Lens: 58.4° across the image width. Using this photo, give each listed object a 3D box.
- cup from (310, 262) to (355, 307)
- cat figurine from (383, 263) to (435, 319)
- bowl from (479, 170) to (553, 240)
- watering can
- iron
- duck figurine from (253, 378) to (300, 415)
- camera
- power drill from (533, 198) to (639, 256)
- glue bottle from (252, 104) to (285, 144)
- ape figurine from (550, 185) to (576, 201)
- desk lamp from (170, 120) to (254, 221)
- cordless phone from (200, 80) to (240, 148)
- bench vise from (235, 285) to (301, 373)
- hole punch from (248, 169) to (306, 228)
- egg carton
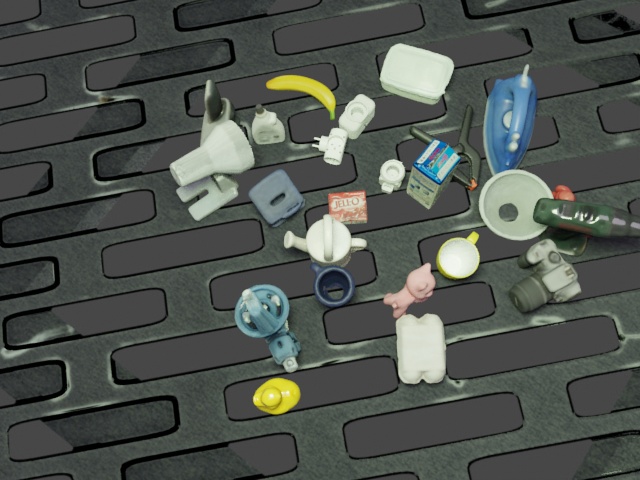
[{"bbox_3d":[0.023,0.101,1.288,0.117,0.095,0.092,43,83,12],"label":"cup"},{"bbox_3d":[0.204,0.112,1.264,0.128,0.118,0.067,-38,77,-6],"label":"cat figurine"},{"bbox_3d":[0.444,-0.072,1.317,0.167,0.075,0.167,-1,77,3],"label":"bowl"},{"bbox_3d":[0.012,0.007,1.260,0.173,0.194,0.101,-20,76,-2],"label":"watering can"},{"bbox_3d":[0.449,-0.270,1.329,0.118,0.141,0.258,9,77,5],"label":"iron"},{"bbox_3d":[-0.096,0.340,1.242,0.104,0.086,0.077,-10,76,1],"label":"duck figurine"},{"bbox_3d":[0.483,0.087,1.263,0.137,0.101,0.143,-29,77,-4],"label":"camera"},{"bbox_3d":[0.564,-0.028,1.231,0.229,0.208,0.076,14,78,6],"label":"power drill"},{"bbox_3d":[-0.129,-0.276,1.345,0.078,0.173,0.037,-5,76,2],"label":"glue bottle"},{"bbox_3d":[0.552,-0.088,1.306,0.076,0.092,0.078,44,83,12],"label":"ape figurine"},{"bbox_3d":[-0.244,-0.156,1.302,0.203,0.213,0.118,-36,77,-5],"label":"desk lamp"},{"bbox_3d":[-0.253,-0.280,1.346,0.094,0.185,0.147,0,77,4],"label":"cordless phone"},{"bbox_3d":[-0.100,0.173,1.213,0.207,0.220,0.121,42,82,11],"label":"bench vise"},{"bbox_3d":[-0.099,-0.098,1.343,0.109,0.091,0.101,-38,77,-6],"label":"hole punch"},{"bbox_3d":[0.222,0.239,1.258,0.107,0.069,0.150,-3,77,3],"label":"egg carton"}]
